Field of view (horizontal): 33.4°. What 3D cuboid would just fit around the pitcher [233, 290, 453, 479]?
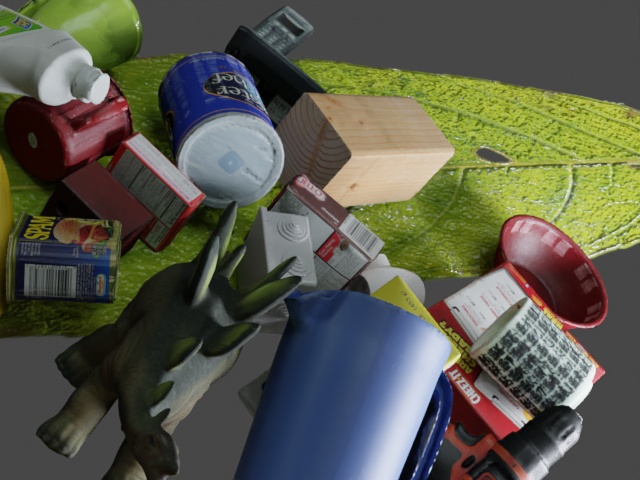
[{"bbox_3d":[0.010,0.171,0.825,0.149,0.145,0.242,18,72,10],"label":"pitcher"}]

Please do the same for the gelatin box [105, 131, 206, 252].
[{"bbox_3d":[-0.159,-0.044,0.988,0.089,0.073,0.030,43,38,2],"label":"gelatin box"}]

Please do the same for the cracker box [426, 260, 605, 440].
[{"bbox_3d":[0.179,0.129,1.109,0.164,0.072,0.213,51,41,13],"label":"cracker box"}]

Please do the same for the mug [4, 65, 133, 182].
[{"bbox_3d":[-0.222,-0.105,0.965,0.081,0.117,0.093,-40,114,-46],"label":"mug"}]

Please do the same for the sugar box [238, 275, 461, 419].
[{"bbox_3d":[0.025,0.119,0.934,0.176,0.048,0.093,-36,77,-13],"label":"sugar box"}]

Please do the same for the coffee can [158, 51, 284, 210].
[{"bbox_3d":[-0.100,-0.110,1.047,0.102,0.103,0.140,18,27,-27],"label":"coffee can"}]

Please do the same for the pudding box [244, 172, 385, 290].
[{"bbox_3d":[-0.007,0.001,1.059,0.113,0.090,0.039,42,40,-1],"label":"pudding box"}]

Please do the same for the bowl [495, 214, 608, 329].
[{"bbox_3d":[0.261,0.049,1.264,0.162,0.055,0.162,22,43,-22],"label":"bowl"}]

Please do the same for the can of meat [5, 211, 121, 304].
[{"bbox_3d":[-0.205,0.015,0.863,0.084,0.057,0.102,4,15,-9],"label":"can of meat"}]

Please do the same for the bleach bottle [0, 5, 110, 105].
[{"bbox_3d":[-0.300,-0.170,0.922,0.251,0.068,0.102,23,37,14],"label":"bleach bottle"}]

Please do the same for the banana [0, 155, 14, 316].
[{"bbox_3d":[-0.269,0.007,0.860,0.037,0.070,0.198,-4,43,-4],"label":"banana"}]

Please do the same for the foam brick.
[{"bbox_3d":[-0.199,-0.022,0.951,0.078,0.053,0.051,44,39,3],"label":"foam brick"}]

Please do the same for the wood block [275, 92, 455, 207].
[{"bbox_3d":[0.045,-0.098,1.170,0.205,0.091,0.090,-8,57,-53],"label":"wood block"}]

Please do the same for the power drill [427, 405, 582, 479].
[{"bbox_3d":[0.118,0.164,0.971,0.184,0.057,0.188,-39,73,-9],"label":"power drill"}]
